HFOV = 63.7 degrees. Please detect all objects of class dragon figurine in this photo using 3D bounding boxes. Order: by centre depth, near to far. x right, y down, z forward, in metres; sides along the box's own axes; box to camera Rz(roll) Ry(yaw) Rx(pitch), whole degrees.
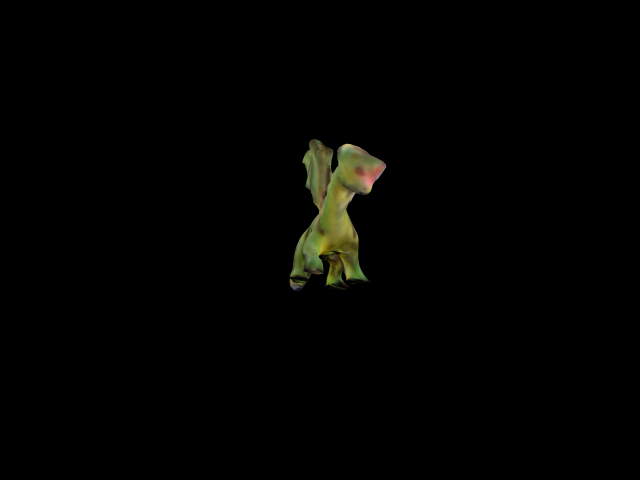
[{"bbox_3d":[0.003,-0.043,0.850,0.122,0.245,0.407,4,-10,-19],"label":"dragon figurine"}]
